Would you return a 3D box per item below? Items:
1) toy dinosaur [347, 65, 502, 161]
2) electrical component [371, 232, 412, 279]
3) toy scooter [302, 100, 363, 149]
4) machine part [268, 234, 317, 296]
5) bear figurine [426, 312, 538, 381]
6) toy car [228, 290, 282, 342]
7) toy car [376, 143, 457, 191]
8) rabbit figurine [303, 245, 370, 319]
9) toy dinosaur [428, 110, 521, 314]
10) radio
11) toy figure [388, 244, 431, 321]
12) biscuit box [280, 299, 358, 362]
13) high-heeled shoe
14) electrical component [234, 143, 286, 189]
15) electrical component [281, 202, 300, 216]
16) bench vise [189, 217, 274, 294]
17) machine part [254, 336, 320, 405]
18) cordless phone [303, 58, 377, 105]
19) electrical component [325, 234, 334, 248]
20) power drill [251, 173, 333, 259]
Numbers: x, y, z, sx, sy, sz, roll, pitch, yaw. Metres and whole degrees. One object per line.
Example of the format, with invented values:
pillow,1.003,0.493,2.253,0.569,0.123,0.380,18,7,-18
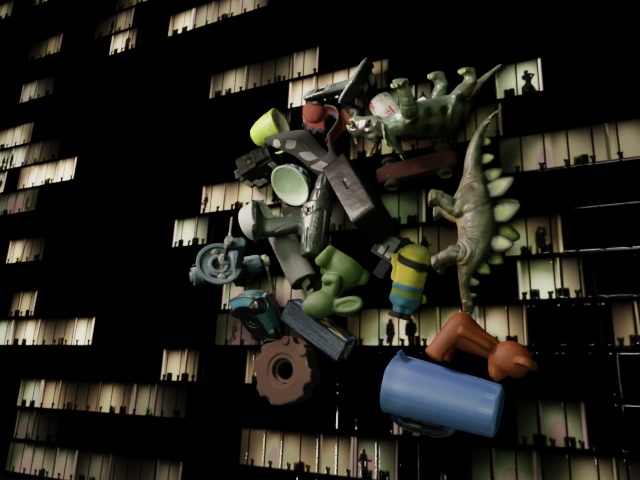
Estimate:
toy dinosaur,0.275,-0.309,1.314,0.405,0.131,0.192,-11,111,-8
electrical component,0.167,0.035,1.323,0.075,0.047,0.119,37,91,31
toy scooter,0.020,-0.318,1.489,0.184,0.075,0.135,17,81,26
machine part,-0.074,0.043,1.425,0.079,0.079,0.243,-34,64,14
bear figurine,0.345,0.243,1.133,0.196,0.120,0.132,36,96,25
toy car,-0.152,0.185,1.401,0.109,0.161,0.103,-17,27,38
toy car,0.242,-0.178,1.346,0.202,0.053,0.089,-14,63,20
rabbit figurine,0.035,0.128,1.325,0.159,0.121,0.170,34,77,10
toy dinosaur,0.353,-0.068,1.232,0.199,0.105,0.471,-2,83,19
radio,0.099,-0.101,1.323,0.073,0.131,0.230,-37,45,14
toy figure,0.212,0.099,1.254,0.089,0.082,0.180,7,83,53
biscuit box,-0.007,0.220,1.342,0.203,0.059,0.062,32,102,30
high-heeled shoe,-0.042,-0.222,1.481,0.249,0.086,0.145,9,119,33
electrical component,-0.173,-0.203,1.528,0.134,0.114,0.058,-27,63,15
electrical component,-0.069,-0.069,1.466,0.094,0.063,0.021,58,135,39
bench vise,-0.225,0.055,1.401,0.224,0.240,0.129,0,60,-16
machine part,-0.086,0.330,1.356,0.180,0.056,0.179,-8,72,26
cordless phone,0.053,-0.421,1.471,0.184,0.088,0.147,-4,39,26
electrical component,-0.003,-0.003,1.421,0.078,0.045,0.102,-31,63,14
power drill,-0.072,-0.066,1.385,0.207,0.086,0.232,1,76,-3
